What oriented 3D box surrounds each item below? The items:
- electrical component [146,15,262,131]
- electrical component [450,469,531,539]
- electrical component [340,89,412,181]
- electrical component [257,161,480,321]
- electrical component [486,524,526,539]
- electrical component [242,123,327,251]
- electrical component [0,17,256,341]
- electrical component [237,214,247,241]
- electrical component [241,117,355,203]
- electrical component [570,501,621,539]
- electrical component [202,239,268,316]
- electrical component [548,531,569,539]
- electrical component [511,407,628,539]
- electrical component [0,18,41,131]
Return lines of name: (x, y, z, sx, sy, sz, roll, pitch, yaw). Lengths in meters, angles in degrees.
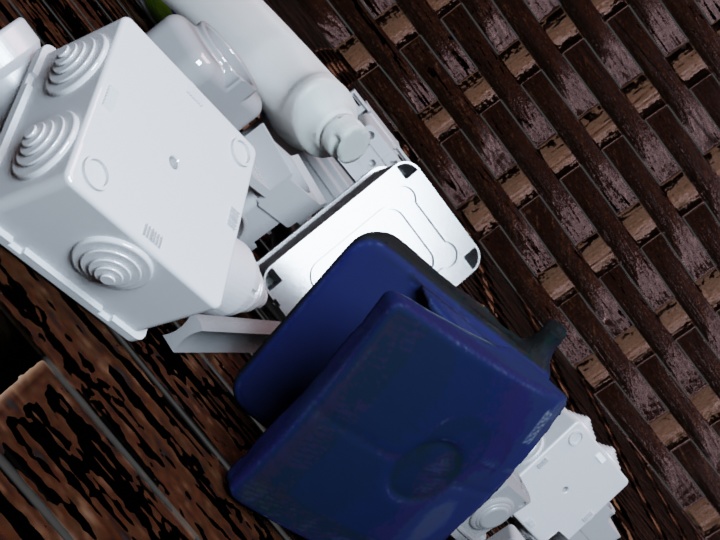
electrical component: (-0.108, -0.123, 0.707, 0.053, 0.059, 0.095, 57, 10, 21)
electrical component: (0.064, 0.127, 0.669, 0.080, 0.051, 0.080, 51, 10, -12)
electrical component: (0.004, -0.100, 0.870, 0.081, 0.042, 0.063, 49, 12, -20)
electrical component: (0.000, 0.000, 0.609, 0.078, 0.113, 0.057, 53, -14, -9)
electrical component: (0.090, 0.184, 0.601, 0.083, 0.047, 0.075, 52, 9, -8)
electrical component: (-0.062, -0.044, 0.630, 0.042, 0.064, 0.081, 58, 10, 30)
electrical component: (-0.088, -0.035, 0.412, 0.099, 0.048, 0.099, 46, 40, -40)
electrical component: (-0.099, -0.049, 0.527, 0.077, 0.044, 0.079, 59, 11, 30)
electrical component: (-0.039, -0.074, 0.877, 0.108, 0.056, 0.109, 55, 9, 8)
electrical component: (0.190, 0.211, 0.968, 0.089, 0.056, 0.050, 49, 10, -27)
electrical component: (-0.067, 0.003, 0.509, 0.040, 0.040, 0.078, 58, 10, 26)
electrical component: (0.151, 0.221, 0.712, 0.099, 0.064, 0.099, 51, 10, -12)
electrical component: (0.145, 0.156, 0.823, 0.099, 0.100, 0.048, 48, -2, -29)
electrical component: (-0.139, -0.072, 0.435, 0.046, 0.040, 0.040, 55, 8, -21)
